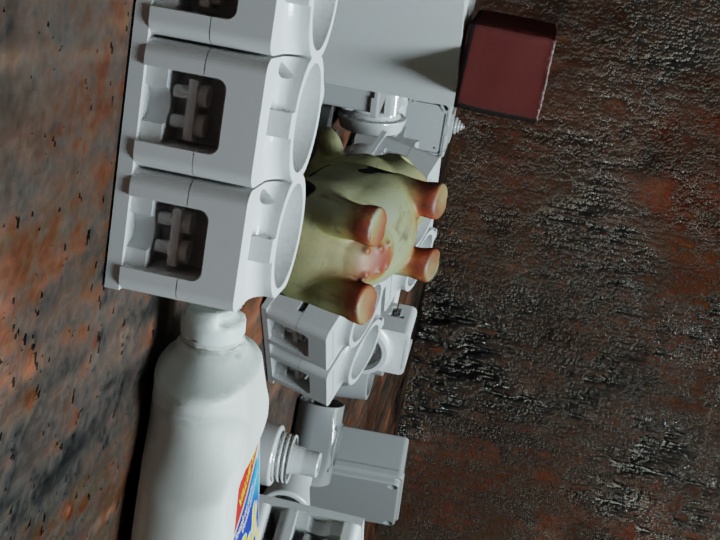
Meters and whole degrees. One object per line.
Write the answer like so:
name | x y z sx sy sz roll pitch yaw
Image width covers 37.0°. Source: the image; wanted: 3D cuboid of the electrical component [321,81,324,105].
electrical component | -0.048 -0.083 0.529 0.062 0.048 0.048 -58 160 -53

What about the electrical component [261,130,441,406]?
electrical component | 0.000 0.000 0.823 0.186 0.060 0.105 -57 163 -31

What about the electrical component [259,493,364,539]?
electrical component | -0.056 0.209 0.703 0.186 0.105 0.060 91 13 -58

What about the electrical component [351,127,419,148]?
electrical component | 0.015 -0.067 1.018 0.078 0.063 0.121 -72 171 -46

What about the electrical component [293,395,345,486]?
electrical component | -0.040 0.158 1.030 0.079 0.044 0.077 -32 134 -81

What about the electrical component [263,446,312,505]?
electrical component | -0.060 0.183 0.923 0.065 0.044 0.044 -77 175 -56

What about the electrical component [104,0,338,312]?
electrical component | -0.051 -0.068 0.442 0.089 0.062 0.150 -56 157 -74

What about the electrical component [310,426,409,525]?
electrical component | -0.008 0.213 1.125 0.108 0.109 0.056 93 8 -54

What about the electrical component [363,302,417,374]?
electrical component | 0.004 0.062 1.035 0.055 0.089 0.050 -69 168 -56

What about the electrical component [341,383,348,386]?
electrical component | -0.031 0.062 0.907 0.089 0.050 0.055 88 15 -65

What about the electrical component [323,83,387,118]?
electrical component | 0.002 -0.172 0.776 0.099 0.048 0.099 -71 170 -50

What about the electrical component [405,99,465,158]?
electrical component | 0.060 -0.158 1.097 0.061 0.096 0.061 -67 167 -60

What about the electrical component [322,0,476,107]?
electrical component | 0.013 -0.173 0.621 0.186 0.105 0.060 82 21 -72

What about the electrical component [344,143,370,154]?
electrical component | -0.006 -0.078 0.900 0.081 0.043 0.043 -60 160 -71

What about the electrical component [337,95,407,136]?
electrical component | 0.012 -0.144 0.880 0.078 0.058 0.057 -63 161 -67

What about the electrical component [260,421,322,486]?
electrical component | -0.058 0.127 0.735 0.048 0.062 0.048 12 90 -84

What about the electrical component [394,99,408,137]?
electrical component | 0.022 -0.144 1.024 0.043 0.043 0.062 -70 170 -53

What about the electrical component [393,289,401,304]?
electrical component | 0.019 -0.027 1.127 0.078 0.063 0.121 66 36 -79

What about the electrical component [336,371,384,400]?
electrical component | 0.000 0.090 1.176 0.108 0.060 0.108 11 90 -84
